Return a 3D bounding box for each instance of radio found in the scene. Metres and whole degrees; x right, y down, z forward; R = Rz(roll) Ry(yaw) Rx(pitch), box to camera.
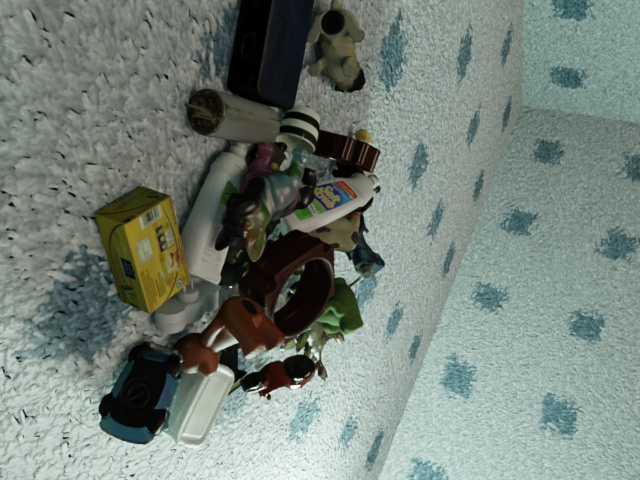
[{"bbox_3d":[-0.086,-0.359,0.963,0.131,0.073,0.229,-7,109,-61],"label":"radio"}]

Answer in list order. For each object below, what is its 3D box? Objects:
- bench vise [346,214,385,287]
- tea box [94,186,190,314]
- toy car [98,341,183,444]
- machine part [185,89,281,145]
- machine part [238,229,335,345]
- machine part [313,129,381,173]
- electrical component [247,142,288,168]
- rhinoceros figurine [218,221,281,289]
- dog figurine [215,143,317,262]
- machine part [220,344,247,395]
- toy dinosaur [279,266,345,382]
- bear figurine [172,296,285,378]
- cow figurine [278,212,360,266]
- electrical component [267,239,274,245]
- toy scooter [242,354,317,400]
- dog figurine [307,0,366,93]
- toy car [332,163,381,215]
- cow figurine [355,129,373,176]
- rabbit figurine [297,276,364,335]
[{"bbox_3d":[0.063,-0.008,1.373,0.240,0.129,0.224,43,32,-35],"label":"bench vise"},{"bbox_3d":[-0.269,0.016,0.829,0.098,0.068,0.169,-42,142,-45],"label":"tea box"},{"bbox_3d":[-0.294,0.259,0.909,0.103,0.109,0.161,105,2,-65],"label":"toy car"},{"bbox_3d":[-0.145,-0.209,0.930,0.243,0.079,0.079,-9,113,-62],"label":"machine part"},{"bbox_3d":[-0.060,0.097,1.084,0.201,0.087,0.200,-36,139,-36],"label":"machine part"},{"bbox_3d":[0.045,-0.201,1.204,0.179,0.180,0.056,6,102,-63],"label":"machine part"},{"bbox_3d":[-0.107,-0.159,1.074,0.078,0.045,0.102,37,67,-33],"label":"electrical component"},{"bbox_3d":[-0.149,0.009,1.066,0.190,0.073,0.112,-60,161,-27],"label":"rhinoceros figurine"},{"bbox_3d":[-0.098,-0.055,0.959,0.191,0.109,0.219,71,40,-61],"label":"dog figurine"},{"bbox_3d":[-0.195,0.280,1.170,0.084,0.039,0.138,-28,132,-44],"label":"machine part"},{"bbox_3d":[-0.027,0.172,1.360,0.198,0.105,0.470,-33,123,-47],"label":"toy dinosaur"},{"bbox_3d":[-0.183,0.196,0.974,0.196,0.132,0.120,-45,162,11],"label":"bear figurine"},{"bbox_3d":[-0.003,-0.004,1.224,0.195,0.085,0.127,0,84,-24],"label":"cow figurine"},{"bbox_3d":[-0.129,0.040,1.169,0.063,0.021,0.094,26,81,-64],"label":"electrical component"},{"bbox_3d":[-0.100,0.340,1.305,0.184,0.075,0.135,-13,148,-15],"label":"toy scooter"},{"bbox_3d":[0.050,-0.418,1.185,0.190,0.121,0.172,-33,138,-72],"label":"dog figurine"},{"bbox_3d":[0.091,-0.143,1.313,0.053,0.202,0.089,16,124,-36],"label":"toy car"},{"bbox_3d":[0.096,-0.204,1.419,0.098,0.068,0.167,-41,139,-37],"label":"cow figurine"},{"bbox_3d":[-0.001,0.157,1.240,0.170,0.121,0.159,-13,101,-29],"label":"rabbit figurine"}]
